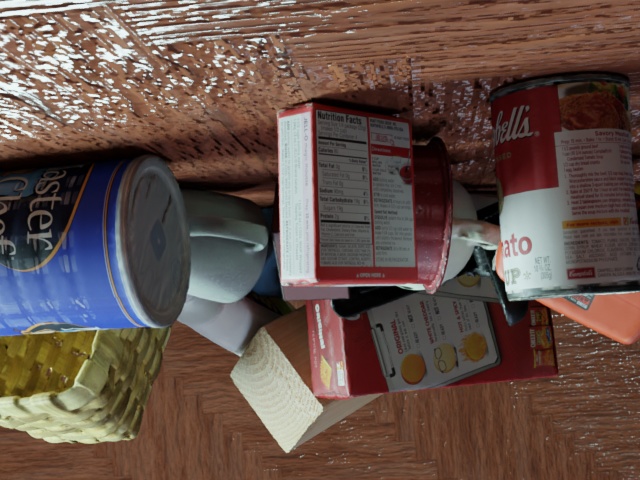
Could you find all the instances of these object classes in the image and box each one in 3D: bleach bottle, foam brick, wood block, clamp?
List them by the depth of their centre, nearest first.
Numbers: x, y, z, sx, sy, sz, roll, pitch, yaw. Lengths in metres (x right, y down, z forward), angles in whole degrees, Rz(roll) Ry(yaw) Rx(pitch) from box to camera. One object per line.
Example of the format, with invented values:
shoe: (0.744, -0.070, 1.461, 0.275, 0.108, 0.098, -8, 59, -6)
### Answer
foam brick: (-0.005, 0.001, 0.782, 0.051, 0.053, 0.078, -1, 135, 7)
clamp: (0.131, 0.011, 0.813, 0.209, 0.036, 0.165, -31, -157, -37)
bleach bottle: (-0.084, 0.060, 0.952, 0.068, 0.103, 0.250, -44, 165, 2)
wood block: (0.033, 0.096, 0.978, 0.205, 0.091, 0.090, -25, 159, -39)

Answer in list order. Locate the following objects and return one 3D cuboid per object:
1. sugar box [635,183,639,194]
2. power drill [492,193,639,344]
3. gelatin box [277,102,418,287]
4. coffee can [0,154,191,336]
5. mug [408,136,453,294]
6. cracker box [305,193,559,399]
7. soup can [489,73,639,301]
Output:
sugar box: (0.311, -0.013, 0.835, 0.048, 0.093, 0.176, -3, 174, -11)
power drill: (0.210, 0.014, 0.706, 0.185, 0.057, 0.187, 28, -160, 24)
gelatin box: (0.014, -0.021, 0.539, 0.073, 0.089, 0.030, 2, 174, -44)
coffee can: (-0.161, 0.006, 0.644, 0.140, 0.103, 0.102, -5, 175, 13)
mug: (0.027, -0.022, 0.635, 0.081, 0.093, 0.117, 2, -149, -6)
cracker box: (0.093, 0.043, 0.905, 0.213, 0.164, 0.072, -1, 173, -29)
soup can: (0.121, -0.023, 0.521, 0.068, 0.102, 0.068, -4, 175, 0)
